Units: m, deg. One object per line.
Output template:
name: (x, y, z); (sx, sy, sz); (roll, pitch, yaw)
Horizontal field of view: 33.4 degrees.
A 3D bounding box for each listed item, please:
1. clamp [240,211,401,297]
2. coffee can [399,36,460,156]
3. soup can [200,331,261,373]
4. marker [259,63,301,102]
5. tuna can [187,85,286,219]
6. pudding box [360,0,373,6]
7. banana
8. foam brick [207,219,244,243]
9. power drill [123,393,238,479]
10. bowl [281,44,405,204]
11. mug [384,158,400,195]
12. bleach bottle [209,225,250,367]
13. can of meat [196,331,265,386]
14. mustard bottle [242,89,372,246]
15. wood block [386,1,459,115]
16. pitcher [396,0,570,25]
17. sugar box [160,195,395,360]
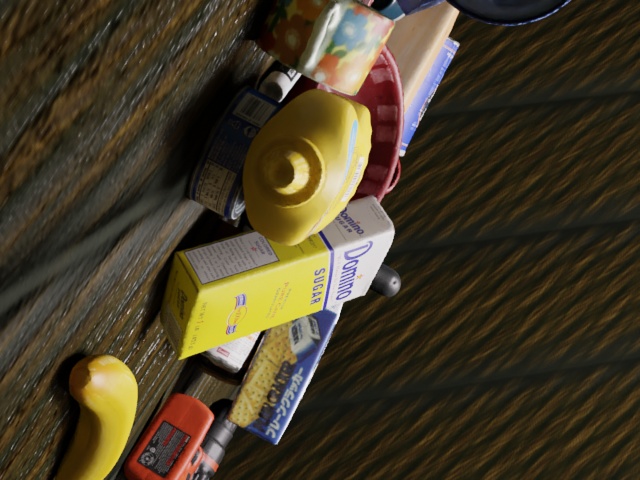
clamp: (-0.006, 0.001, 0.929); (0.171, 0.120, 0.039); (44, 59, -47)
coffee can: (0.079, -0.179, 1.198); (0.140, 0.103, 0.102); (-63, 177, 9)
soup can: (-0.079, 0.060, 0.964); (0.102, 0.068, 0.068); (-61, 177, -9)
marker: (-0.014, -0.138, 0.797); (0.121, 0.020, 0.020); (-59, 175, -49)
tuna can: (-0.053, -0.057, 0.710); (0.086, 0.034, 0.086); (-62, 177, -7)
pudding box: (0.039, -0.220, 0.791); (0.090, 0.039, 0.113); (-62, 177, -10)
banana: (-0.145, 0.121, 0.689); (0.069, 0.037, 0.198); (-60, 176, -43)
foam brick: (-0.077, 0.029, 0.892); (0.078, 0.051, 0.053); (-63, 177, 0)
power drill: (-0.145, 0.232, 1.158); (0.184, 0.057, 0.188); (-59, 167, -23)
bowl: (0.010, -0.093, 0.891); (0.161, 0.055, 0.162); (-28, 124, -53)
mug: (0.031, -0.091, 1.089); (0.081, 0.117, 0.093); (-66, -170, -22)
bleach bottle: (-0.065, 0.043, 1.107); (0.102, 0.068, 0.251); (-50, 171, -46)
can of meat: (-0.096, 0.114, 1.255); (0.102, 0.057, 0.084); (-46, 161, -80)
mustard bottle: (-0.008, -0.045, 0.661); (0.096, 0.058, 0.191); (-65, 176, 9)
wood block: (0.064, -0.184, 1.039); (0.206, 0.090, 0.091); (-60, 175, -33)
pitcher: (0.163, -0.247, 0.880); (0.242, 0.149, 0.145); (-38, 142, -67)
sugar box: (-0.032, 0.028, 0.821); (0.175, 0.048, 0.093); (-15, 149, -27)
